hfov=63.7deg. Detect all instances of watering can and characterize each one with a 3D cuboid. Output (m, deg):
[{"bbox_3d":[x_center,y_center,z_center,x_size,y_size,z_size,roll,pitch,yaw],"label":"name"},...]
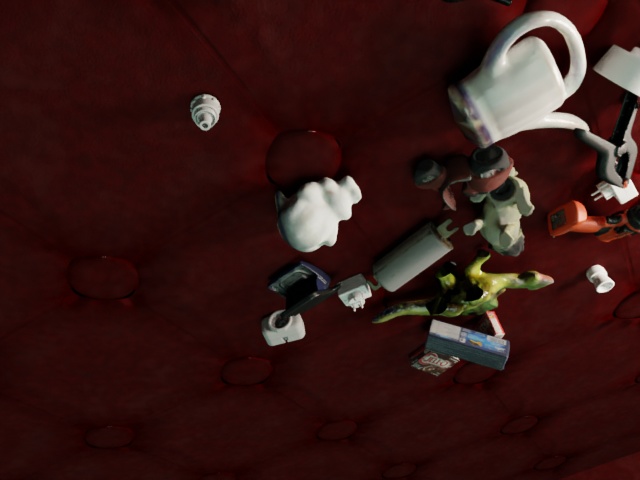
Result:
[{"bbox_3d":[0.349,-0.232,0.881,0.222,0.106,0.342,-30,142,18],"label":"watering can"}]

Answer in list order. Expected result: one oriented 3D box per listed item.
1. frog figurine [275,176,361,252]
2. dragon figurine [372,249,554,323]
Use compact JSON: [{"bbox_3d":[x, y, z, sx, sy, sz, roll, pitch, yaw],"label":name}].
[{"bbox_3d":[0.003,-0.049,0.969,0.159,0.125,0.135,-12,116,16],"label":"frog figurine"},{"bbox_3d":[0.351,0.150,1.252,0.406,0.125,0.239,-26,142,25],"label":"dragon figurine"}]
